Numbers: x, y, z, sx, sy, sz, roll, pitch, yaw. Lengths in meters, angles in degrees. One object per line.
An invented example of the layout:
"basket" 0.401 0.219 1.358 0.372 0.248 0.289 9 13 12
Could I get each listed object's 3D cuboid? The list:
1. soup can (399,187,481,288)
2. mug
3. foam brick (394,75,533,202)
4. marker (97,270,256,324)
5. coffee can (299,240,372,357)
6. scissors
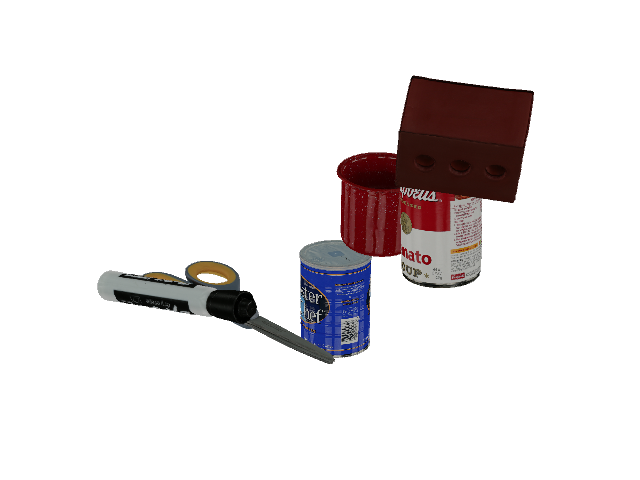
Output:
"soup can" 0.099 -0.020 0.880 0.068 0.102 0.068 -2 22 1
"mug" 0.074 -0.037 1.111 0.117 0.081 0.093 -5 30 -10
"foam brick" 0.089 -0.063 0.667 0.078 0.051 0.053 8 -39 7
"marker" -0.085 0.033 0.630 0.121 0.020 0.020 6 4 38
"coffee can" 0.021 0.082 1.526 0.103 0.140 0.103 0 21 0
"scissors" -0.059 0.055 0.902 0.202 0.016 0.096 15 26 23
